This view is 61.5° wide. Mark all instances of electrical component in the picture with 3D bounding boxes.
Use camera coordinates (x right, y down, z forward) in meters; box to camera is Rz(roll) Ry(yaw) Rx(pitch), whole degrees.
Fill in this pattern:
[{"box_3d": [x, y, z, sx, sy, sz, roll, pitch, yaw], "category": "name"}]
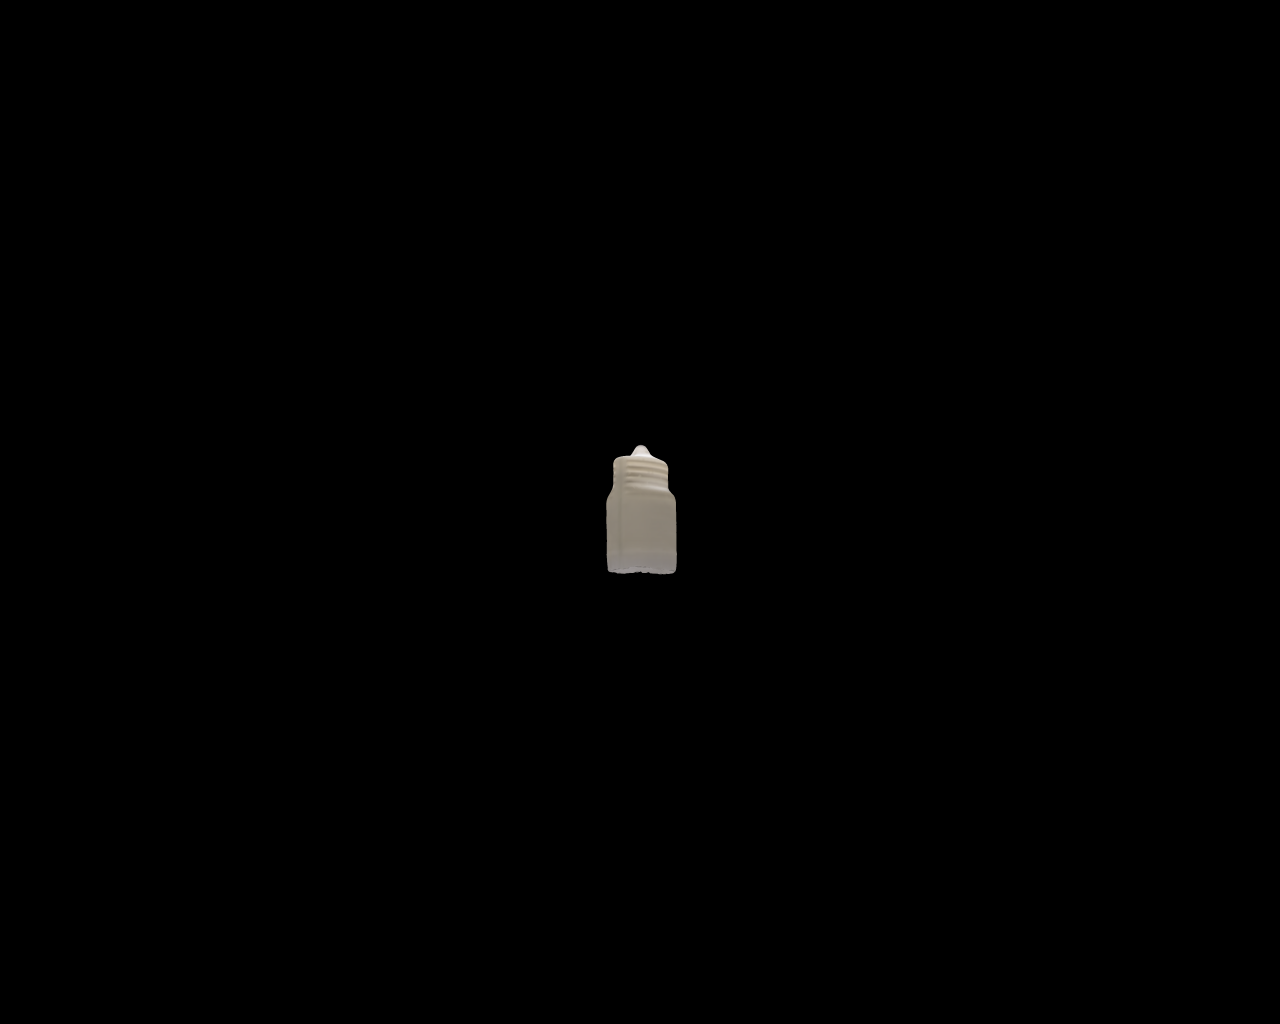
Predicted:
[{"box_3d": [0.001, -0.003, 0.650, 0.043, 0.081, 0.043, 0, -7, 0], "category": "electrical component"}]
